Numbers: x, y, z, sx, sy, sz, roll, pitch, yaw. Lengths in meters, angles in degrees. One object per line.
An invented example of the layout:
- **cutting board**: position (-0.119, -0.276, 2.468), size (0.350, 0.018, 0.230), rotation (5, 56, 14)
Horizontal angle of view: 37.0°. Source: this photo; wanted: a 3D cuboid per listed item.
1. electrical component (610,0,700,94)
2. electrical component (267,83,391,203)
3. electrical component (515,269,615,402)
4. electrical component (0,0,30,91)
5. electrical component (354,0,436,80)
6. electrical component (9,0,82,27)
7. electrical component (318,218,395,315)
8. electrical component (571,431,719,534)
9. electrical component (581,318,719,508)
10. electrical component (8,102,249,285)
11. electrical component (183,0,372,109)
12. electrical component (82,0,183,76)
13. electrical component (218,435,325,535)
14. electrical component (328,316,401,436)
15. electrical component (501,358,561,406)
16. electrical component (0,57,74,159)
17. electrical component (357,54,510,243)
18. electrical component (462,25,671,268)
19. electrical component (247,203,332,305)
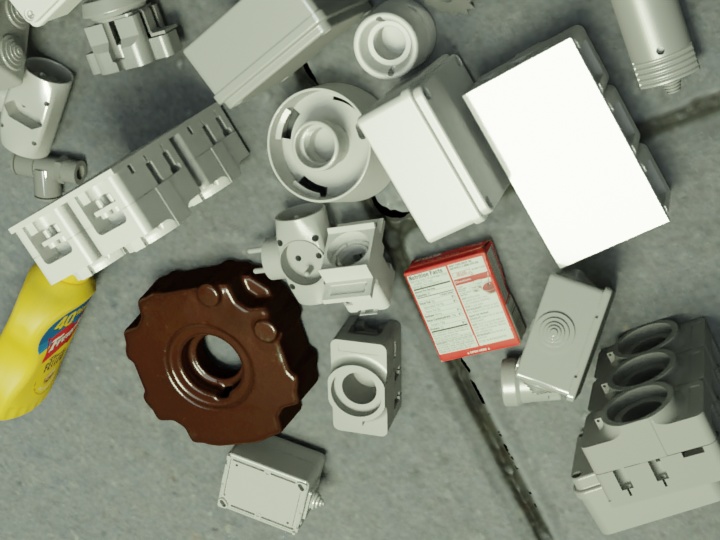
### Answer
- **electrical component**: position (0.209, -0.163, 0.757), size (0.043, 0.043, 0.081), rotation (-16, 108, 24)
- **electrical component**: position (-0.023, -0.100, 0.864), size (0.099, 0.064, 0.099), rotation (4, 102, 22)
- **electrical component**: position (0.159, 0.049, 0.830), size (0.048, 0.100, 0.099), rotation (19, 93, 15)
- **electrical component**: position (-0.325, -0.191, 0.897), size (0.100, 0.048, 0.099), rotation (-9, 67, 22)
- **electrical component**: position (0.025, -0.173, 0.811), size (0.055, 0.047, 0.055), rotation (7, 115, 15)
- **electrical component**: position (-0.250, -0.270, 0.854), size (0.109, 0.056, 0.108), rotation (-34, 100, 28)
- **electrical component**: position (0.000, 0.000, 0.884), size (0.042, 0.081, 0.063), rotation (-7, 139, 22)
- **electrical component**: position (0.234, 0.156, 0.872), size (0.113, 0.078, 0.057), rotation (-26, 106, 26)
- **electrical component**: position (0.224, 0.100, 0.808), size (0.089, 0.150, 0.061), rotation (-22, 105, 26)
- **electrical component**: position (-0.172, -0.061, 0.848), size (0.105, 0.186, 0.060), rotation (-25, 104, 26)
- **electrical component**: position (-0.059, -0.181, 0.802), size (0.109, 0.108, 0.056), rotation (-33, 97, 28)
- **electrical component**: position (-0.189, -0.195, 0.868), size (0.078, 0.058, 0.057), rotation (-8, 113, 22)
- **electrical component**: position (-0.075, 0.196, 1.002), size (0.096, 0.061, 0.061), rotation (19, 116, 10)
- **electrical component**: position (0.005, 0.094, 0.933), size (0.050, 0.055, 0.089), rotation (6, 115, 16)
- **electrical component**: position (0.143, 0.093, 0.897), size (0.046, 0.040, 0.040), rotation (-4, 112, 14)
- **electrical component**: position (-0.295, -0.149, 0.931), size (0.079, 0.043, 0.077), rotation (30, 119, 4)
- **electrical component**: position (0.061, -0.093, 0.801), size (0.056, 0.108, 0.108), rotation (-25, 103, 29)
- **electrical component**: position (0.156, -0.092, 0.796), size (0.089, 0.061, 0.150), rotation (-26, 103, 26)
- **electrical component**: position (-0.058, -0.012, 0.913), size (0.079, 0.044, 0.077), rotation (-7, 111, 21)
